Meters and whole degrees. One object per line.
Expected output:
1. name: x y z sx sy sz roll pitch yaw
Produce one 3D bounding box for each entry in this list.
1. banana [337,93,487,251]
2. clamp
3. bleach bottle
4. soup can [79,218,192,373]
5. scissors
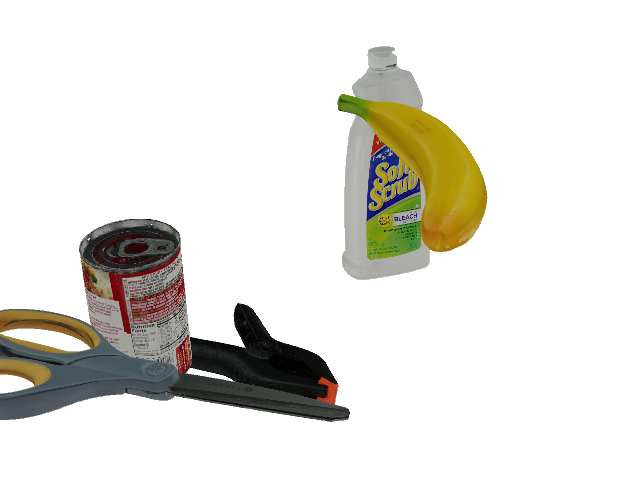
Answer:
1. banana: 0.068 -0.044 0.678 0.069 0.037 0.198 -6 30 -14
2. clamp: -0.049 0.100 0.918 0.172 0.039 0.120 22 31 26
3. bleach bottle: 0.067 -0.086 1.181 0.102 0.251 0.068 -10 23 -12
4. soup can: -0.126 0.045 0.739 0.068 0.102 0.068 -2 30 1
5. scissors: -0.096 0.074 0.511 0.202 0.016 0.096 16 29 26
